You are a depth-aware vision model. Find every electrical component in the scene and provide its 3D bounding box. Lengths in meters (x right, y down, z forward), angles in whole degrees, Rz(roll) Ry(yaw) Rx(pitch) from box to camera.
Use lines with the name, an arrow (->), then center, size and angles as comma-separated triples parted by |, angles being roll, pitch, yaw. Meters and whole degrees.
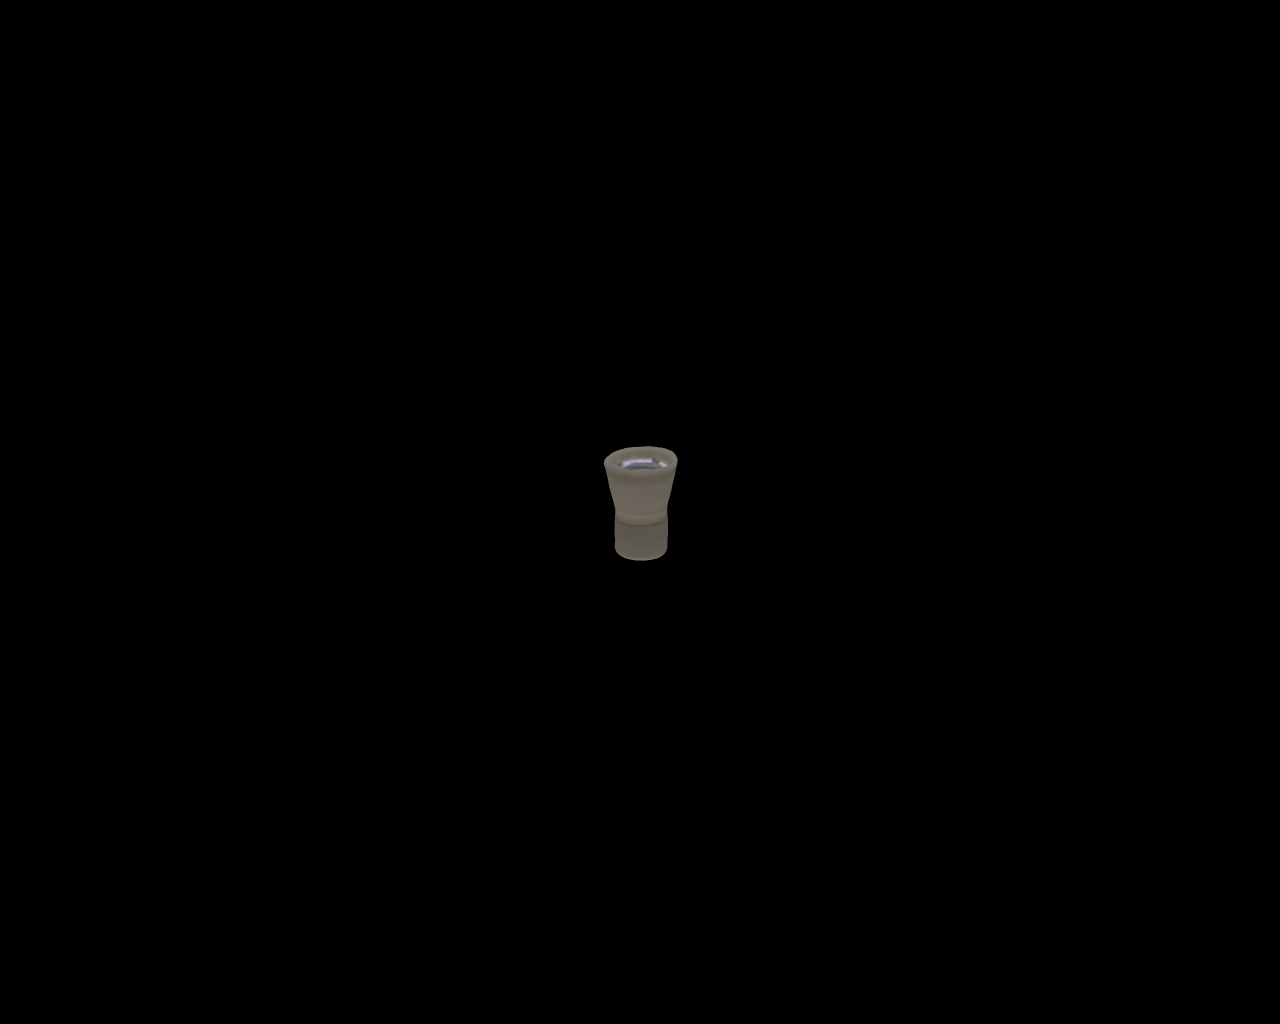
electrical component -> 0.001, -0.003, 0.650 | 0.044, 0.065, 0.044 | 0, 22, 0
